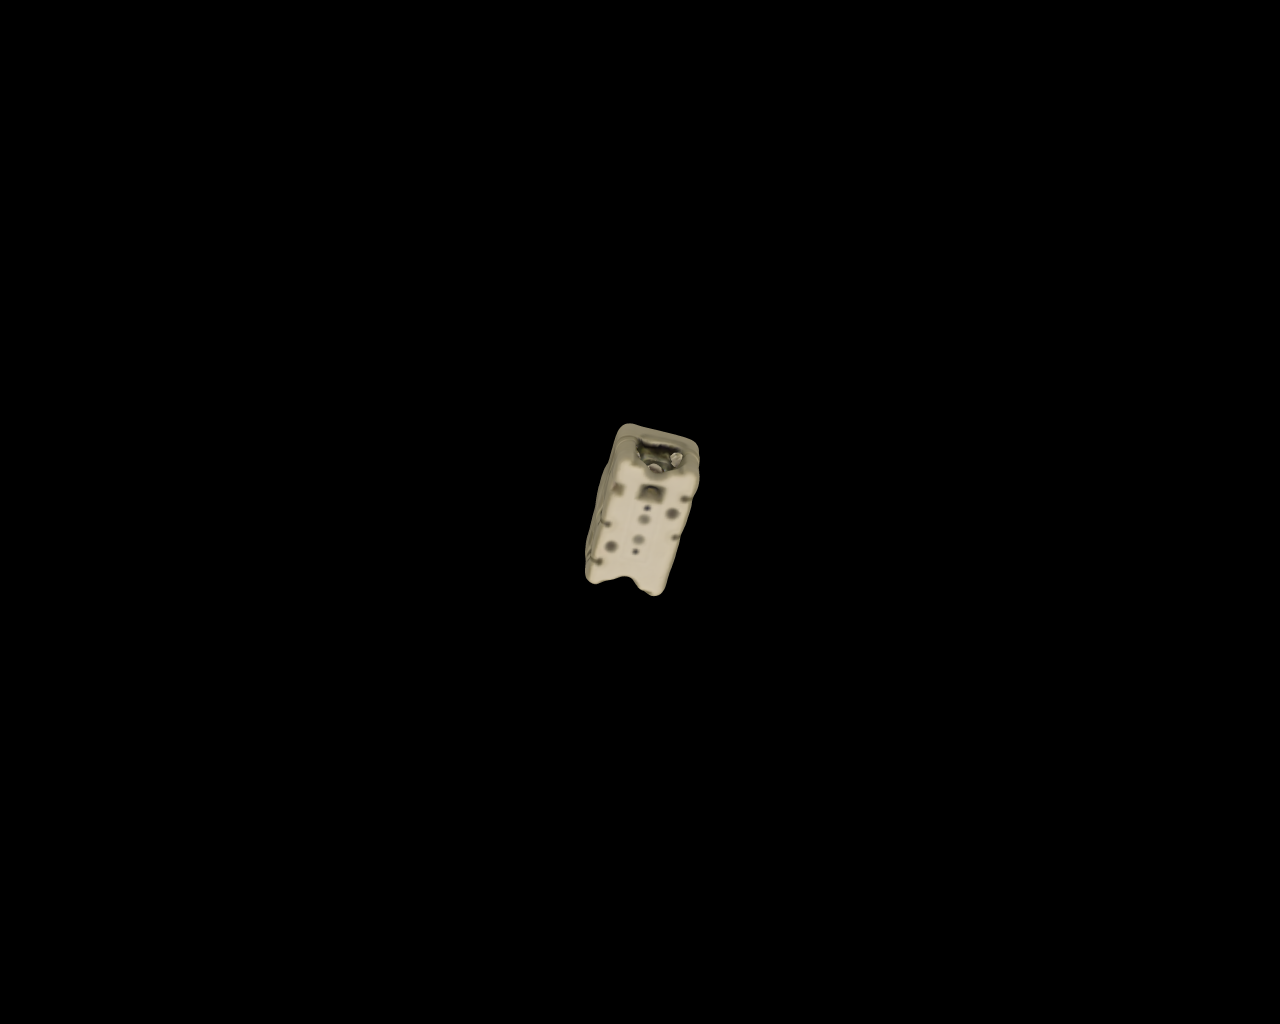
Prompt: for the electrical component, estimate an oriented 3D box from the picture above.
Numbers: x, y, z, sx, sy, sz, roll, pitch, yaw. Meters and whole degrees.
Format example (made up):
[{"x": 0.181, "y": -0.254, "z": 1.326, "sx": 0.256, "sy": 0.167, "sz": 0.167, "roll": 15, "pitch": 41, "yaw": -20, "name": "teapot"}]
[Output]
[{"x": 0.001, "y": -0.003, "z": 0.650, "sx": 0.050, "sy": 0.089, "sz": 0.056, "roll": 13, "pitch": 28, "yaw": -7, "name": "electrical component"}]
